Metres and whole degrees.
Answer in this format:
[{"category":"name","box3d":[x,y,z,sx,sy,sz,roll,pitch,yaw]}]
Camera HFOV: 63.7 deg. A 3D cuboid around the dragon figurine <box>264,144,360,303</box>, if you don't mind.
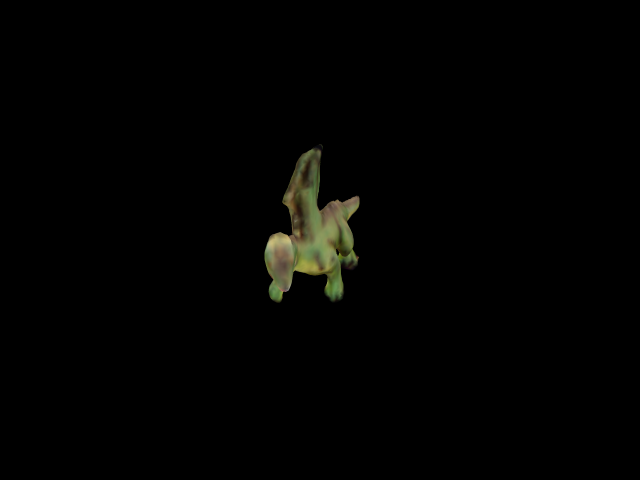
[{"category":"dragon figurine","box3d":[0.003,-0.043,0.850,0.122,0.237,0.420,11,40,13]}]
